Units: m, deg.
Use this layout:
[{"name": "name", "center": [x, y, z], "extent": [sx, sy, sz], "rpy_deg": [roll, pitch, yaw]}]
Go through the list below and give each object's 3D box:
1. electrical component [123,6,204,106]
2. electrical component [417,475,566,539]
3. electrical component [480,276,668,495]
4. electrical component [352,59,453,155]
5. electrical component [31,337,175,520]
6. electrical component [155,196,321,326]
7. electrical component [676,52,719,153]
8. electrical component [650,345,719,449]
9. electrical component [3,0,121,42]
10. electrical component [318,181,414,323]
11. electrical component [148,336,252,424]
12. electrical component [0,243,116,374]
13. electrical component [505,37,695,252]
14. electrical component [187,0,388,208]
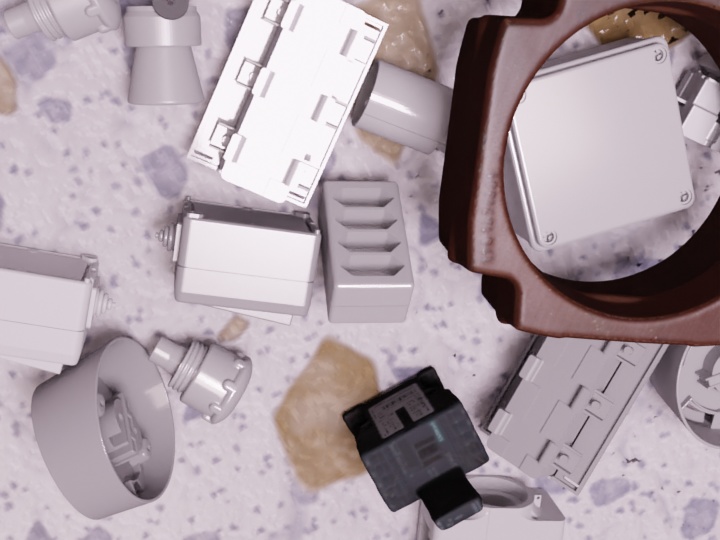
[{"name": "electrical component", "center": [-0.114, -0.125, 0.626], "extent": [0.045, 0.045, 0.055], "rpy_deg": [-3, 103, -9]}, {"name": "electrical component", "center": [0.088, 0.176, 0.730], "extent": [0.089, 0.050, 0.055], "rpy_deg": [3, 104, -10]}, {"name": "electrical component", "center": [0.135, 0.074, 0.700], "extent": [0.079, 0.063, 0.121], "rpy_deg": [33, 99, 26]}, {"name": "electrical component", "center": [0.040, -0.094, 0.660], "extent": [0.081, 0.043, 0.043], "rpy_deg": [19, 100, -13]}, {"name": "electrical component", "center": [-0.152, 0.098, 0.651], "extent": [0.064, 0.099, 0.099], "rpy_deg": [-25, 106, 4]}, {"name": "electrical component", "center": [-0.077, -0.006, 0.653], "extent": [0.096, 0.061, 0.061], "rpy_deg": [7, 102, -11]}, {"name": "electrical component", "center": [0.229, -0.108, 0.686], "extent": [0.066, 0.048, 0.055], "rpy_deg": [22, 107, -13]}, {"name": "electrical component", "center": [0.245, 0.065, 0.721], "extent": [0.099, 0.064, 0.099], "rpy_deg": [-2, 104, -9]}, {"name": "electrical component", "center": [-0.171, -0.151, 0.612], "extent": [0.062, 0.048, 0.048], "rpy_deg": [-21, 106, 3]}, {"name": "electrical component", "center": [0.000, 0.000, 0.666], "extent": [0.047, 0.083, 0.075], "rpy_deg": [0, 142, -9]}, {"name": "electrical component", "center": [-0.102, 0.064, 0.676], "extent": [0.062, 0.048, 0.048], "rpy_deg": [30, 97, -8]}, {"name": "electrical component", "center": [-0.196, 0.022, 0.641], "extent": [0.096, 0.061, 0.061], "rpy_deg": [10, 102, -11]}, {"name": "electrical component", "center": [0.142, -0.080, 0.673], "extent": [0.109, 0.056, 0.108], "rpy_deg": [-17, 106, -5]}, {"name": "electrical component", "center": [-0.042, -0.104, 0.634], "extent": [0.079, 0.063, 0.121], "rpy_deg": [23, 99, -13]}]
